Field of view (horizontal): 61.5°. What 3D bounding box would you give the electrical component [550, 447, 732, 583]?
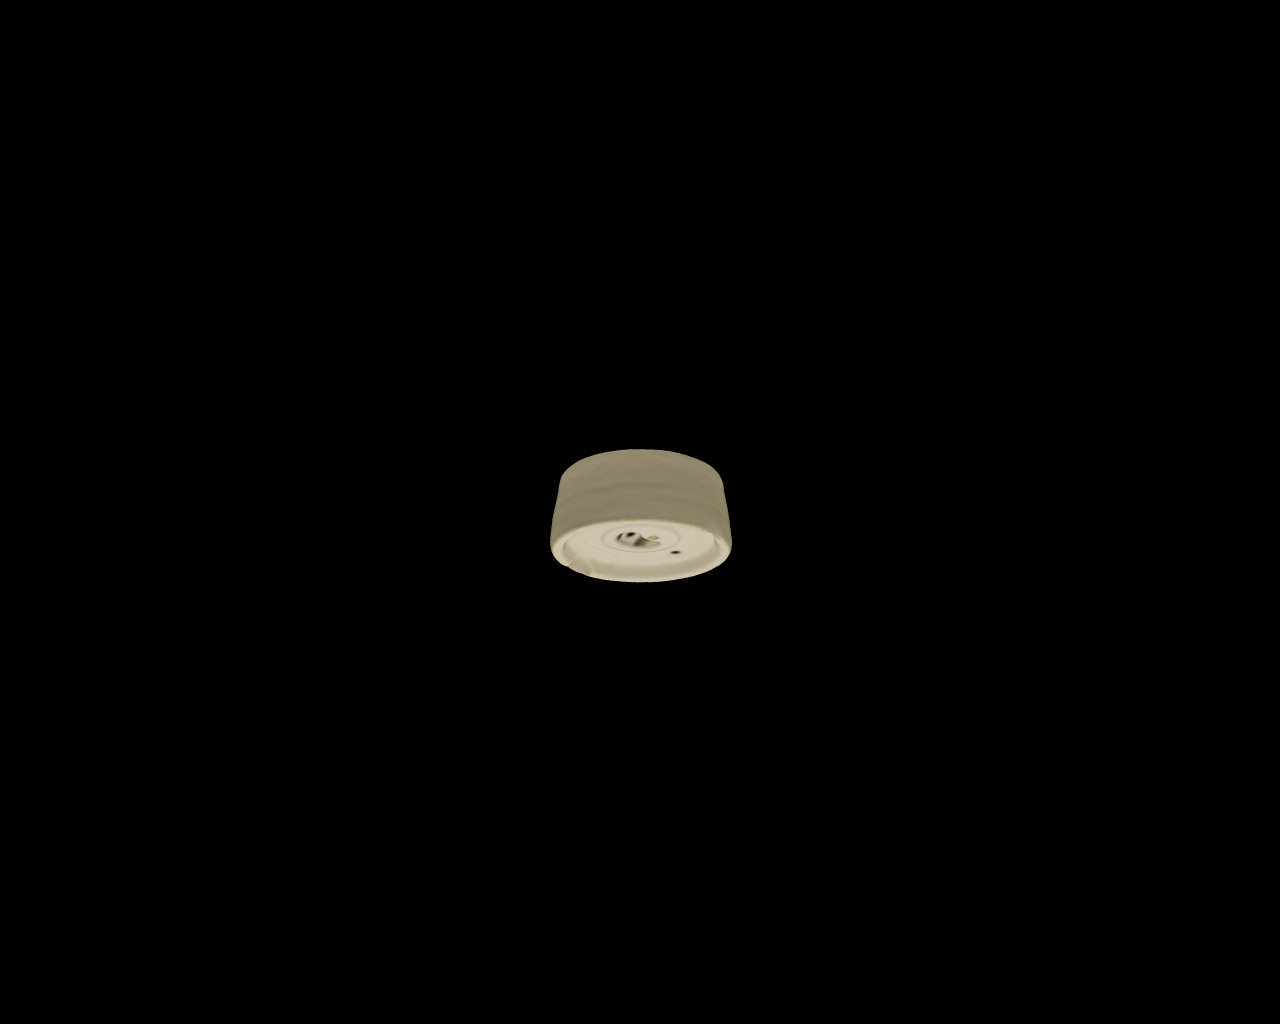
[{"bbox_3d":[0.001,-0.003,0.650,0.108,0.060,0.108,0,-22,0],"label":"electrical component"}]
